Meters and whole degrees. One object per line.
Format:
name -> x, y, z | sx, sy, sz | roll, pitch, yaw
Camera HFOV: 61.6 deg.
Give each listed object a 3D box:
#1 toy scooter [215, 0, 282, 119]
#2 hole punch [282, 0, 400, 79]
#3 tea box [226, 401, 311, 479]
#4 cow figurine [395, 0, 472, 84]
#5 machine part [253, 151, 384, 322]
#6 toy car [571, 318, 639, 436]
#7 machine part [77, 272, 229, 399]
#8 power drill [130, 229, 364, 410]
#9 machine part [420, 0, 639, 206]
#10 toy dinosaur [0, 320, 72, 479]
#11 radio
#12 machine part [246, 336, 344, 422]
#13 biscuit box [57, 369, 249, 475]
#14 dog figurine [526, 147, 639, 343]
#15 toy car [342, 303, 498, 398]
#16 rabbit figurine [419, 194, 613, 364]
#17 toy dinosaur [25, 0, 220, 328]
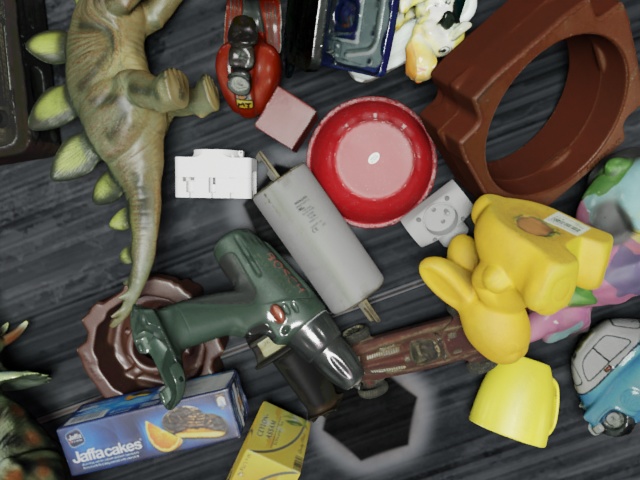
toy scooter -> -0.079, -0.230, 0.587 | 0.075, 0.135, 0.183 | 5, 97, 0
hole punch -> 0.018, -0.227, 0.542 | 0.092, 0.116, 0.142 | -5, 117, -21
tea box -> -0.078, 0.293, 0.639 | 0.068, 0.098, 0.169 | 25, 106, -1
cow figurine -> 0.118, -0.250, 0.552 | 0.098, 0.068, 0.167 | -11, 96, -4
machine part -> -0.001, -0.002, 0.630 | 0.079, 0.079, 0.243 | -34, 95, 5
toy car -> 0.355, 0.146, 0.631 | 0.103, 0.109, 0.161 | 46, 108, 20
machine part -> -0.203, 0.128, 0.664 | 0.179, 0.056, 0.179 | 0, 97, 2
power drill -> -0.082, 0.100, 0.585 | 0.207, 0.086, 0.232 | -24, 69, -31
machine part -> 0.221, -0.139, 0.563 | 0.201, 0.087, 0.200 | -42, 132, 5
toy dinosaur -> -0.344, 0.248, 0.581 | 0.405, 0.192, 0.131 | 51, 120, 17
radio -> -0.393, -0.203, 0.630 | 0.131, 0.073, 0.229 | -4, 96, 3
machine part -> -0.027, 0.160, 0.671 | 0.084, 0.039, 0.139 | -36, 91, -3
biscuit box -> -0.188, 0.208, 0.616 | 0.203, 0.059, 0.062 | -14, 98, 4
dog figurine -> 0.289, 0.023, 0.597 | 0.219, 0.109, 0.191 | -33, 125, 9
toy car -> 0.115, 0.131, 0.646 | 0.202, 0.053, 0.089 | -17, 97, 11
rabbit figurine -> 0.184, 0.050, 0.551 | 0.163, 0.122, 0.173 | 27, 130, 32
toy dinosaur -> -0.218, -0.148, 0.599 | 0.199, 0.105, 0.471 | -16, 78, 20
